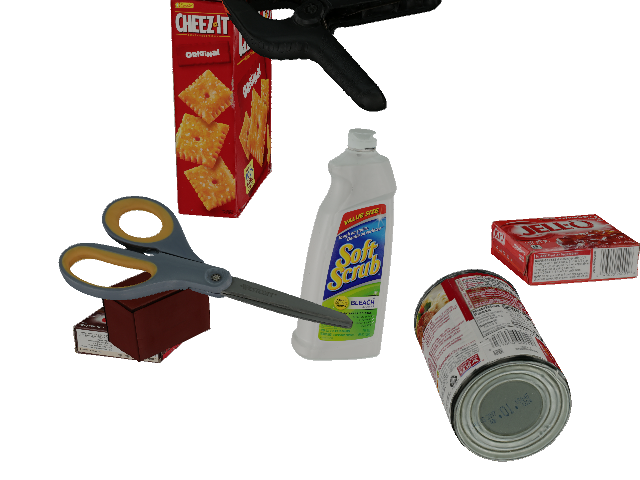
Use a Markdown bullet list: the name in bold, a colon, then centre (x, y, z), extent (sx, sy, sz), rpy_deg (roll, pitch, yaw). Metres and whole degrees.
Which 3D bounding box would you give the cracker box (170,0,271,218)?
- **cracker box**: centre (-0.094, -0.150, 1.088), extent (0.072, 0.214, 0.164), rpy_deg (5, 22, 9)

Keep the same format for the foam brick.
- **foam brick**: centre (-0.142, 0.060, 0.923), extent (0.078, 0.051, 0.053), rpy_deg (-24, 32, -35)

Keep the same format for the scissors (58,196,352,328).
- **scissors**: centre (-0.075, 0.013, 0.728), extent (0.202, 0.096, 0.016), rpy_deg (4, -40, 3)

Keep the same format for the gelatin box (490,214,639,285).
- **gelatin box**: centre (0.181, 0.005, 0.798), extent (0.089, 0.030, 0.073), rpy_deg (-3, 19, -11)

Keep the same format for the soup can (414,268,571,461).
- **soup can**: centre (0.097, 0.069, 0.611), extent (0.068, 0.068, 0.102), rpy_deg (0, 26, -7)

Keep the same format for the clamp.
- **clamp**: centre (0.006, -0.174, 0.827), extent (0.172, 0.120, 0.039), rpy_deg (28, -27, 20)

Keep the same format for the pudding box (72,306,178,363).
- **pudding box**: centre (-0.223, 0.109, 1.272), extent (0.114, 0.039, 0.090), rpy_deg (3, 15, 16)

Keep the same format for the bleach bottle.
- **bleach bottle**: centre (0.028, 0.004, 1.166), extent (0.102, 0.251, 0.068), rpy_deg (0, 17, -15)
